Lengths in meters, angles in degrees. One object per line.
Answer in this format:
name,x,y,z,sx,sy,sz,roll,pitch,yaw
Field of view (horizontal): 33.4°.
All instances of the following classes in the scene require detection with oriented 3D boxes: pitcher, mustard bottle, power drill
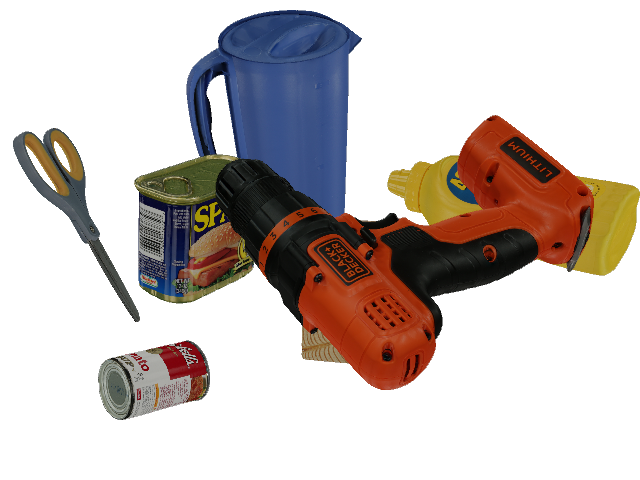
pitcher,-0.041,-0.107,1.124,0.149,0.243,0.144,9,35,17
mustard bottle,0.141,-0.027,0.829,0.192,0.058,0.096,14,34,26
power drill,0.051,-0.011,0.635,0.187,0.057,0.185,-24,52,-24

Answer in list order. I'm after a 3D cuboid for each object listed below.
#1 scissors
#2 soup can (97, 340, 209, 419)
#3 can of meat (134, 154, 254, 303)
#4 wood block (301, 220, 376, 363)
scissors,-0.218,-0.024,1.003,0.016,0.201,0.096,-24,26,19
soup can,-0.180,0.151,1.154,0.102,0.068,0.069,-9,6,-42
can of meat,-0.090,-0.010,0.795,0.058,0.084,0.101,20,27,31
wood block,0.039,0.054,1.223,0.091,0.090,0.206,4,23,7
